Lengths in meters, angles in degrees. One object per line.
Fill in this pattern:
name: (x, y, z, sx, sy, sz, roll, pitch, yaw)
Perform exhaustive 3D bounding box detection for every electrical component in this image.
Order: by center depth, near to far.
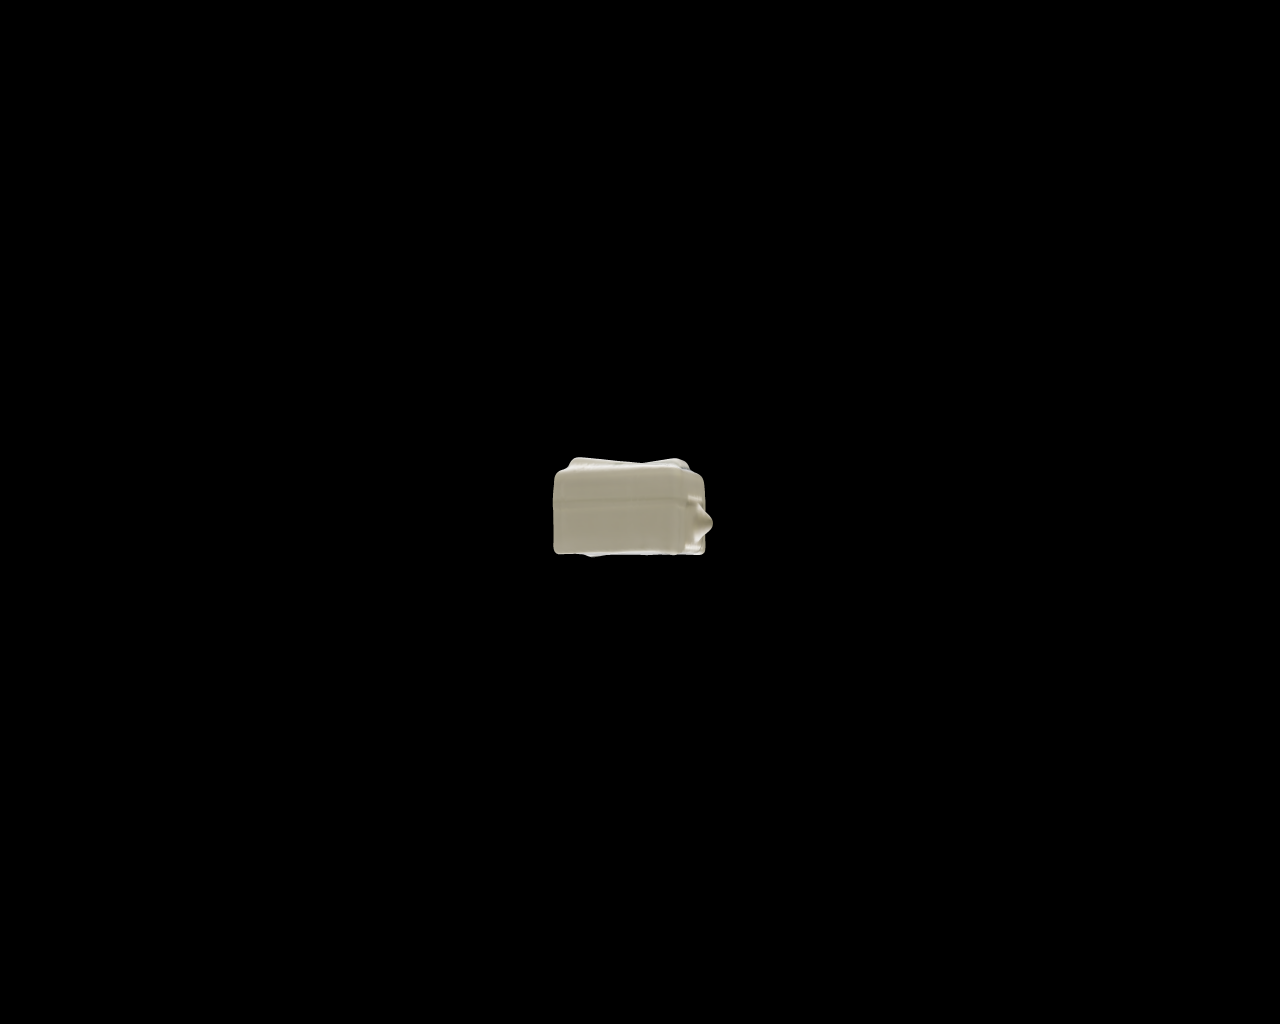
electrical component: (0.001, -0.003, 0.650, 0.096, 0.061, 0.062, -1, -4, 20)
